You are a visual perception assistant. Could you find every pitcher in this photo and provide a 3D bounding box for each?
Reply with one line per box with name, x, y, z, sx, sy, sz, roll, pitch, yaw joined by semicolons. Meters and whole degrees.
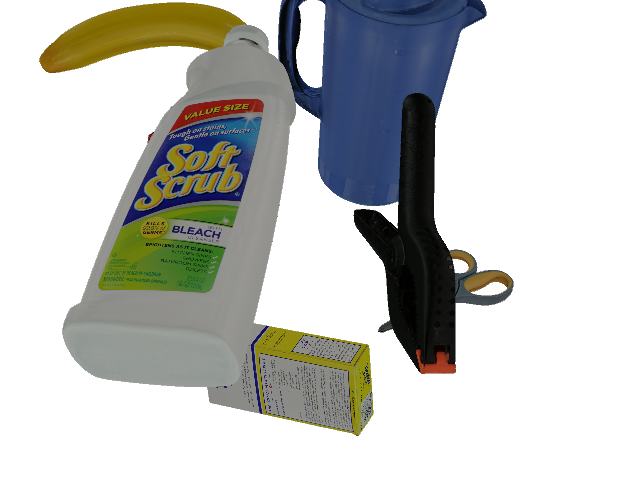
pitcher;0.050;-0.154;1.042;0.144;0.243;0.149;-30;56;-31

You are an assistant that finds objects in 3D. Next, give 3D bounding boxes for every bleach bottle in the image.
bleach bottle;-0.074;-0.035;0.655;0.102;0.250;0.068;3;-35;9

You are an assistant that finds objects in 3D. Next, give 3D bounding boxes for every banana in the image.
banana;-0.142;-0.176;0.925;0.197;0.069;0.037;0;-33;-3

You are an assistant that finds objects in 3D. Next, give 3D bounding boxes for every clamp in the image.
clamp;0.072;0.002;0.824;0.036;0.210;0.165;0;-41;-15

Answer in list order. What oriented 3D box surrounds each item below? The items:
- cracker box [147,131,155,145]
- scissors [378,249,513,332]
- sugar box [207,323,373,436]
cracker box;-0.184;-0.052;1.620;0.164;0.214;0.072;10;19;6
scissors;0.122;0.052;1.165;0.201;0.016;0.096;-9;41;-31
sugar box;-0.035;0.139;1.106;0.176;0.093;0.048;11;33;24
